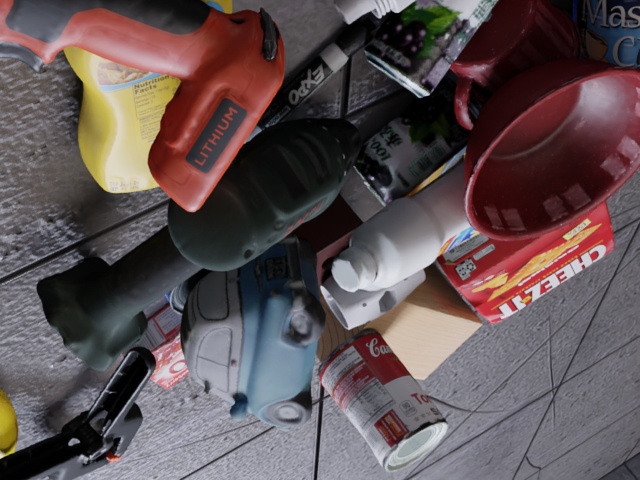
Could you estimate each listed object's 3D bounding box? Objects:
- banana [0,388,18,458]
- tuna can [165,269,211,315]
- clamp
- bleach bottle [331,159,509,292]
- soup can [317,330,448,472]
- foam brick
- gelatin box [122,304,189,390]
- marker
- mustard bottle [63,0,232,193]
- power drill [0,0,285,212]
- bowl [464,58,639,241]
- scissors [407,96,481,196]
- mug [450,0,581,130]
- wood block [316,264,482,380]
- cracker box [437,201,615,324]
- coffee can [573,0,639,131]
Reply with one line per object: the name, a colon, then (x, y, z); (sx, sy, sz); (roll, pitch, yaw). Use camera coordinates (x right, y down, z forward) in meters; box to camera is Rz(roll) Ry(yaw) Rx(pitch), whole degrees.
banana: (-0.270, 0.155, 0.832); (0.069, 0.037, 0.198); (-6, 142, -14)
tuna can: (-0.086, 0.019, 0.831); (0.086, 0.034, 0.086); (-28, 152, -17)
clamp: (-0.186, 0.156, 0.885); (0.164, 0.036, 0.210); (-39, 167, -5)
bleach bottle: (0.103, -0.024, 0.839); (0.250, 0.068, 0.103); (-31, 172, -35)
soup can: (0.052, 0.137, 0.906); (0.068, 0.102, 0.068); (-28, 150, -18)
foam brick: (-0.006, 0.001, 0.879); (0.078, 0.051, 0.053); (-33, 153, -7)
gelatin box: (-0.115, 0.082, 0.900); (0.089, 0.030, 0.073); (-37, 152, 0)
marker: (-0.009, -0.110, 0.739); (0.121, 0.020, 0.020); (-42, 153, 10)
mustard bottle: (-0.094, -0.111, 0.592); (0.096, 0.058, 0.192); (-27, 152, -21)
power drill: (-0.126, -0.084, 0.514); (0.187, 0.057, 0.185); (24, 122, -25)
bowl: (0.161, -0.074, 0.756); (0.162, 0.055, 0.162); (-19, 143, -15)
scissors: (0.133, -0.104, 0.920); (0.096, 0.016, 0.202); (-2, 137, -51)
mug: (0.126, -0.136, 0.771); (0.081, 0.093, 0.117); (24, 90, -54)
wood block: (0.061, 0.066, 1.020); (0.091, 0.090, 0.205); (-45, 151, 16)
cracker box: (0.210, 0.004, 1.081); (0.164, 0.072, 0.213); (-33, 159, 8)
coffee can: (0.240, -0.165, 0.795); (0.102, 0.103, 0.140); (-22, 121, -27)
